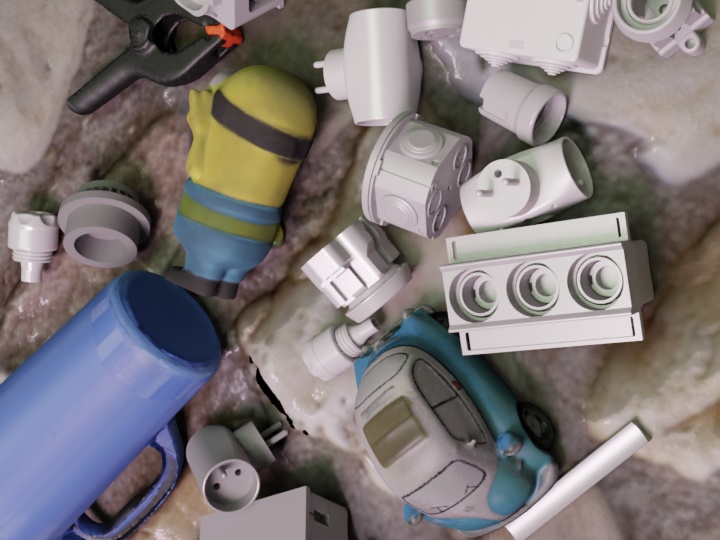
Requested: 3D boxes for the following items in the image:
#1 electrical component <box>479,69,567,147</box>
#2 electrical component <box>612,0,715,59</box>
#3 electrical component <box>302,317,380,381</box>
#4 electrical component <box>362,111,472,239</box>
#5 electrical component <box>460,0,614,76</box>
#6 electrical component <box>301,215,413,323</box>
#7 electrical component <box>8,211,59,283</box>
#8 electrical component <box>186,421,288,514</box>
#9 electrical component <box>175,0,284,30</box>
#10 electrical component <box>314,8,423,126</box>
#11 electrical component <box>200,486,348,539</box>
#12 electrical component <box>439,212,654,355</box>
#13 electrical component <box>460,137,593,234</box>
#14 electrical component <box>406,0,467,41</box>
[{"bbox_3d":[0.107,-0.109,0.715,0.046,0.040,0.040,33,109,31],"label":"electrical component"},{"bbox_3d":[0.183,-0.161,0.657,0.048,0.055,0.066,-39,73,26],"label":"electrical component"},{"bbox_3d":[-0.012,0.055,0.796,0.061,0.035,0.035,-35,75,24],"label":"electrical component"},{"bbox_3d":[0.039,-0.064,0.734,0.051,0.080,0.080,23,104,22],"label":"electrical component"},{"bbox_3d":[0.118,-0.179,0.699,0.100,0.048,0.099,15,100,29],"label":"electrical component"},{"bbox_3d":[0.000,0.000,0.767,0.058,0.078,0.057,-40,92,27],"label":"electrical component"},{"bbox_3d":[-0.290,-0.021,0.953,0.043,0.043,0.062,9,98,30],"label":"electrical component"},{"bbox_3d":[-0.092,0.143,0.832,0.079,0.077,0.043,-32,109,-10],"label":"electrical component"},{"bbox_3d":[-0.142,-0.274,0.813,0.186,0.060,0.105,38,146,24],"label":"electrical component"},{"bbox_3d":[0.001,-0.142,0.773,0.079,0.044,0.077,-2,92,31],"label":"electrical component"},{"bbox_3d":[-0.062,0.265,0.781,0.105,0.060,0.186,-22,52,30],"label":"electrical component"},{"bbox_3d":[0.122,0.009,0.696,0.121,0.063,0.078,-8,91,31],"label":"electrical component"},{"bbox_3d":[0.101,-0.052,0.698,0.077,0.079,0.043,-23,81,29],"label":"electrical component"},{"bbox_3d":[0.053,-0.189,0.739,0.045,0.045,0.055,-4,91,31],"label":"electrical component"}]
